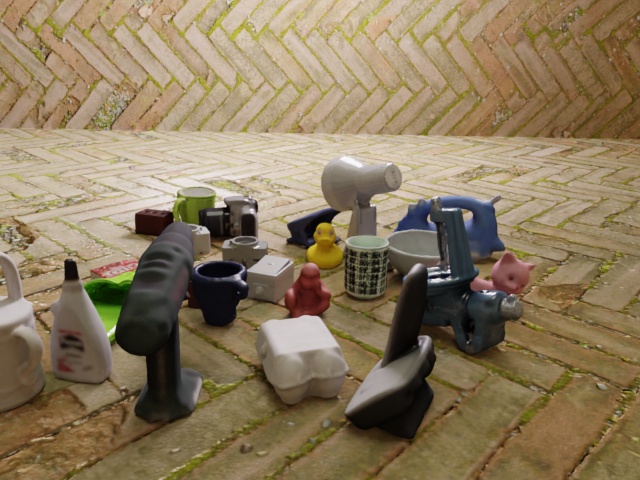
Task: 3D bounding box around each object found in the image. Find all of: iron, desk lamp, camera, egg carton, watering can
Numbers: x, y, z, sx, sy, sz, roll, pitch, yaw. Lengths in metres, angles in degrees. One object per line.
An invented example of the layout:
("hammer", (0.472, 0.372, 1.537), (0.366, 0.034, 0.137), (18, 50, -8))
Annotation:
("iron", (0.273, -0.036, 1.260), (0.258, 0.141, 0.118), (3, 19, 4))
("desk lamp", (0.102, -0.069, 1.232), (0.118, 0.214, 0.202), (-16, 25, -40))
("camera", (-0.216, -0.058, 1.350), (0.137, 0.101, 0.143), (-2, 19, -11))
("egg carton", (-0.029, 0.158, 0.784), (0.107, 0.069, 0.150), (-5, 20, -18))
("watering can", (-0.419, 0.106, 0.716), (0.173, 0.194, 0.101), (2, 19, 2))

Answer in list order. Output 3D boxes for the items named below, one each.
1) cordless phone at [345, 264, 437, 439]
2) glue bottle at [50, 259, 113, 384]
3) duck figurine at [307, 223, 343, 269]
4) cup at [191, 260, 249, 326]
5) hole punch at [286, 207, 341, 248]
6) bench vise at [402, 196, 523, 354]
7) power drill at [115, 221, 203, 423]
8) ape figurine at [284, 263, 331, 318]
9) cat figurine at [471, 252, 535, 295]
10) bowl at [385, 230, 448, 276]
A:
("cordless phone", (0.093, 0.129, 0.700), (0.094, 0.185, 0.148), (8, 20, 19))
("glue bottle", (-0.322, 0.106, 0.757), (0.078, 0.173, 0.037), (4, 19, 7))
("duck figurine", (0.011, 0.004, 1.209), (0.077, 0.086, 0.104), (2, 19, 1))
("cup", (-0.153, 0.094, 0.924), (0.117, 0.095, 0.092), (18, 25, 41))
("hole punch", (-0.016, -0.036, 1.318), (0.100, 0.091, 0.109), (18, 25, 40))
("bench vise", (0.223, 0.049, 0.889), (0.206, 0.220, 0.122), (13, 22, 30))
("power drill", (-0.193, 0.105, 0.715), (0.075, 0.208, 0.229), (0, 19, -3))
("ape figurine", (-0.019, 0.084, 0.967), (0.077, 0.092, 0.076), (4, 19, 8))
("cat figurine", (0.304, 0.070, 0.989), (0.127, 0.118, 0.067), (5, 19, 11))
("bowl", (0.207, 0.039, 1.141), (0.167, 0.075, 0.167), (1, 19, 0))
